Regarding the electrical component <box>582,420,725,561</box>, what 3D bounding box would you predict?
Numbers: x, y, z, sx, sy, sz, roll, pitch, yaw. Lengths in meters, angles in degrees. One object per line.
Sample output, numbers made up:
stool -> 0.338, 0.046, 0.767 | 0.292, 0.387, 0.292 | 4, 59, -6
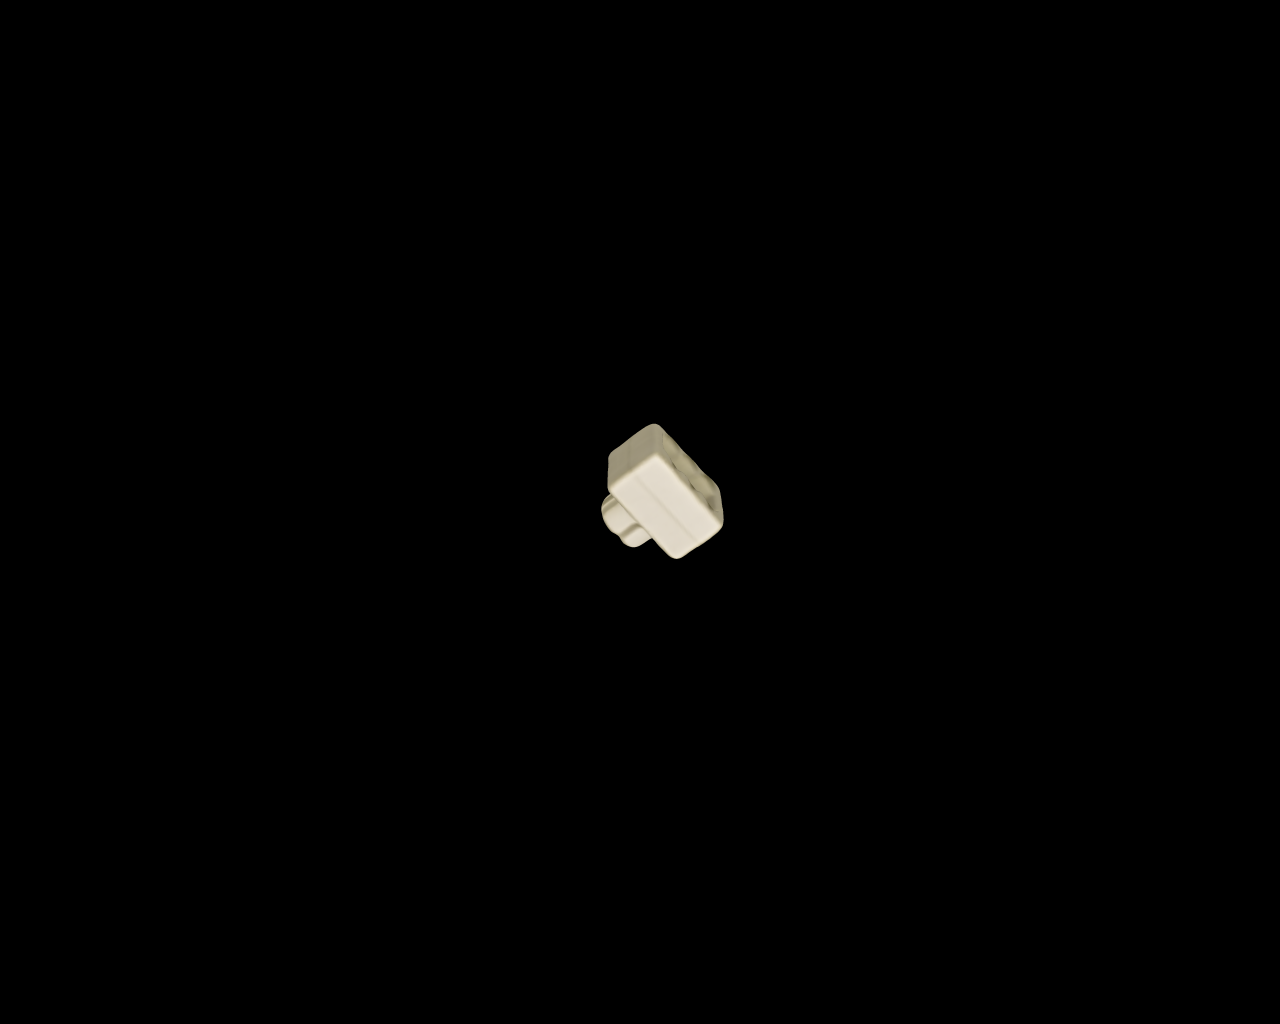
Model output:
electrical component -> 0.001, -0.003, 0.650 | 0.076, 0.065, 0.047 | -36, 24, 18
